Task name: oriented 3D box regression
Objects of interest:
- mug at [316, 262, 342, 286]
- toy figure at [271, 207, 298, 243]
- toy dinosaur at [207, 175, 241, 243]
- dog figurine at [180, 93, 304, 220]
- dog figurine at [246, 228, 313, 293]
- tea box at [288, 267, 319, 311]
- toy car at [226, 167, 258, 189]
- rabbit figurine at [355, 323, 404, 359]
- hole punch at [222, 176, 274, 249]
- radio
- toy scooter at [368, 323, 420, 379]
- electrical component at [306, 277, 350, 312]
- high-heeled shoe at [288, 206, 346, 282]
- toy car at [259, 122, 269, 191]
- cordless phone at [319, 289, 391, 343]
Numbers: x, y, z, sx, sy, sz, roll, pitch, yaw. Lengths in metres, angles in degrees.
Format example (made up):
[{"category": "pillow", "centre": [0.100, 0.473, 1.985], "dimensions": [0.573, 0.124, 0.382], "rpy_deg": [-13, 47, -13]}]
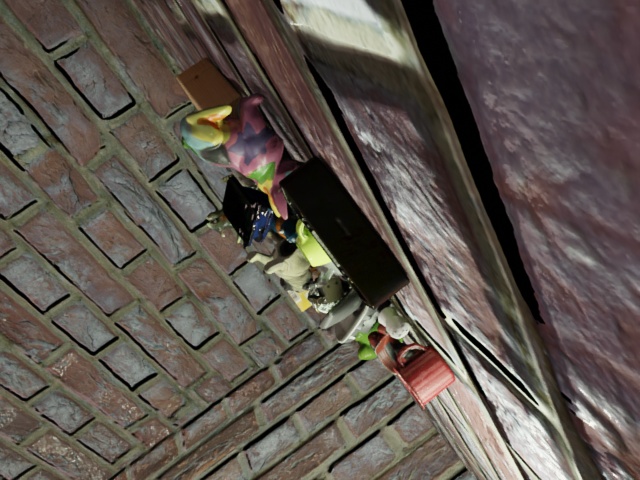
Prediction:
[{"category": "mug", "centre": [0.028, 0.043, 1.106], "dimensions": [0.081, 0.109, 0.107], "rpy_deg": [37, 168, -3]}, {"category": "toy figure", "centre": [-0.070, -0.033, 1.099], "dimensions": [0.155, 0.064, 0.057], "rpy_deg": [-145, 59, -64]}, {"category": "toy dinosaur", "centre": [-0.162, -0.113, 1.478], "dimensions": [0.192, 0.131, 0.405], "rpy_deg": [64, -157, -5]}, {"category": "dog figurine", "centre": [-0.121, -0.131, 0.927], "dimensions": [0.108, 0.191, 0.219], "rpy_deg": [-167, 57, -74]}, {"category": "dog figurine", "centre": [-0.046, 0.060, 1.214], "dimensions": [0.173, 0.121, 0.190], "rpy_deg": [24, 164, 48]}, {"category": "tea box", "centre": [-0.004, 0.096, 1.378], "dimensions": [0.098, 0.169, 0.068], "rpy_deg": [55, -151, 4]}, {"category": "toy car", "centre": [-0.163, -0.136, 1.232], "dimensions": [0.073, 0.056, 0.201], "rpy_deg": [59, 180, 7]}, {"category": "rabbit figurine", "centre": [0.108, 0.187, 1.293], "dimensions": [0.170, 0.121, 0.159], "rpy_deg": [37, -147, -50]}, {"category": "hole punch", "centre": [-0.126, -0.062, 1.065], "dimensions": [0.116, 0.092, 0.142], "rpy_deg": [57, 142, 25]}, {"category": "radio", "centre": [0.033, -0.007, 0.817], "dimensions": [0.229, 0.073, 0.131], "rpy_deg": [54, 176, 4]}, {"category": "toy scooter", "centre": [0.171, 0.241, 1.155], "dimensions": [0.184, 0.075, 0.135], "rpy_deg": [34, 157, 33]}, {"category": "electrical component", "centre": [0.015, 0.112, 1.179], "dimensions": [0.045, 0.102, 0.078], "rpy_deg": [-11, 104, 54]}, {"category": "high-heeled shoe", "centre": [-0.002, -0.004, 1.200], "dimensions": [0.248, 0.086, 0.145], "rpy_deg": [48, 180, -26]}, {"category": "toy car", "centre": [-0.113, -0.163, 1.101], "dimensions": [0.053, 0.089, 0.201], "rpy_deg": [43, 169, 53]}, {"category": "cordless phone", "centre": [0.048, 0.163, 1.109], "dimensions": [0.089, 0.146, 0.184], "rpy_deg": [44, -144, 18]}]
